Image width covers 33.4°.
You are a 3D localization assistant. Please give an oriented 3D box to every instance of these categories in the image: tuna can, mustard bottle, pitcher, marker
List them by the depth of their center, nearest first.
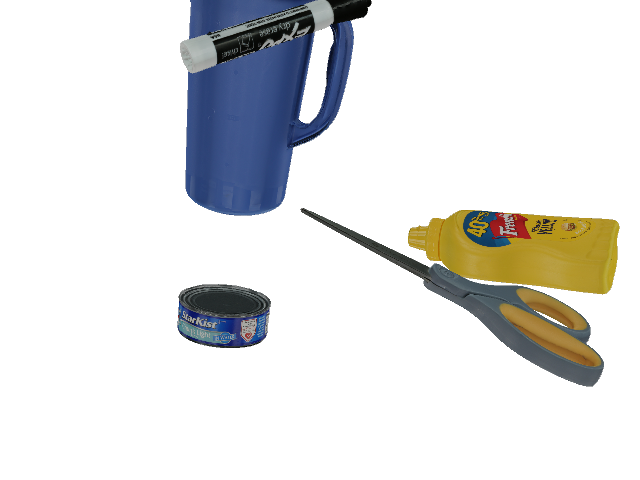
[{"bbox_3d":[-0.024,-0.125,0.625,0.121,0.020,0.020,-22,8,-20],"label":"marker"},{"bbox_3d":[-0.090,0.070,0.993,0.086,0.034,0.086,6,15,-2],"label":"tuna can"},{"bbox_3d":[0.176,0.006,0.994,0.192,0.058,0.096,5,28,19],"label":"mustard bottle"},{"bbox_3d":[-0.067,-0.151,1.099,0.144,0.243,0.149,-5,28,-26],"label":"pitcher"}]

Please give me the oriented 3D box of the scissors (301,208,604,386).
[{"bbox_3d":[0.089,0.025,0.665,0.202,0.016,0.096,33,23,18],"label":"scissors"}]
